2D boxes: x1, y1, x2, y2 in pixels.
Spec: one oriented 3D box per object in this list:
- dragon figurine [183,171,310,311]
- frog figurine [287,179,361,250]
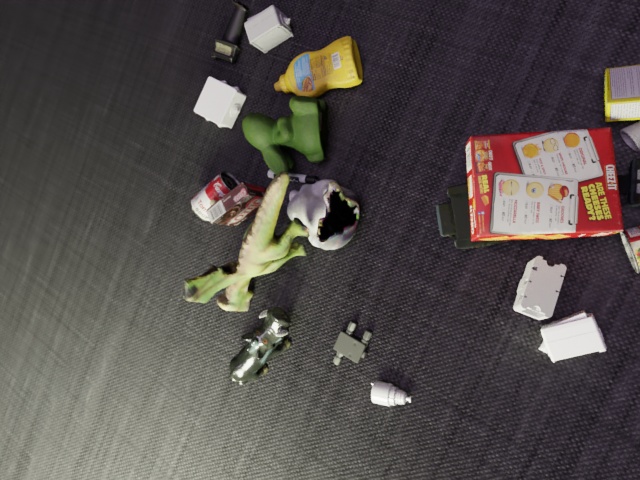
[{"bbox_3d":[-0.148,0.038,0.962,0.245,0.402,0.123,-41,71,-19],"label":"dragon figurine"},{"bbox_3d":[0.003,-0.052,1.028,0.159,0.123,0.137,5,99,62],"label":"frog figurine"}]
